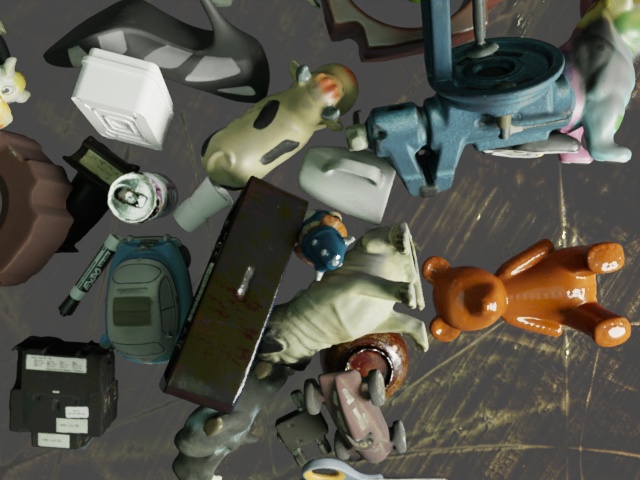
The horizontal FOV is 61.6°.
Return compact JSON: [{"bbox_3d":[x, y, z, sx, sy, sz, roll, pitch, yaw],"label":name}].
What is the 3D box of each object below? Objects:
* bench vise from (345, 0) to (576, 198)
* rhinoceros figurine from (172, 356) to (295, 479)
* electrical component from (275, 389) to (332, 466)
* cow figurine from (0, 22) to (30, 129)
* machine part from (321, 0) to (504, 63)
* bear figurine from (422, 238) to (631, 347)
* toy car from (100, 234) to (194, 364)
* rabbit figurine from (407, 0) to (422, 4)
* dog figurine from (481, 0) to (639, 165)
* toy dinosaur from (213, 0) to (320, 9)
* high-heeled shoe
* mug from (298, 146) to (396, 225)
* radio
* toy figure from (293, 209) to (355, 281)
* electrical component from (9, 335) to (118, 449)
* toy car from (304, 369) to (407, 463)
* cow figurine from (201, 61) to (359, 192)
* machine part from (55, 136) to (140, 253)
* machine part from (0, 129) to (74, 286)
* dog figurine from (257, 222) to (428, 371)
[{"bbox_3d":[0.122,-0.161,0.497,0.224,0.129,0.240,-1,132,16],"label":"bench vise"},{"bbox_3d":[-0.111,0.205,0.647,0.073,0.112,0.190,32,80,32],"label":"rhinoceros figurine"},{"bbox_3d":[-0.025,0.240,0.690,0.063,0.021,0.094,-26,98,3],"label":"electrical component"},{"bbox_3d":[-0.373,-0.195,0.590,0.167,0.068,0.098,45,59,8],"label":"cow figurine"},{"bbox_3d":[0.094,-0.309,0.591,0.202,0.087,0.200,-12,97,2],"label":"machine part"},{"bbox_3d":[0.227,0.063,0.622,0.196,0.132,0.120,-5,93,-7],"label":"bear figurine"},{"bbox_3d":[-0.200,0.077,0.626,0.109,0.103,0.161,1,99,-2],"label":"toy car"},{"bbox_3d":[0.099,-0.312,0.508,0.170,0.121,0.159,7,105,16],"label":"rabbit figurine"},{"bbox_3d":[0.281,-0.196,0.602,0.192,0.108,0.219,7,93,1],"label":"dog figurine"},{"bbox_3d":[-0.184,-0.372,0.567,0.405,0.131,0.192,10,97,-9],"label":"toy dinosaur"},{"bbox_3d":[-0.184,-0.200,0.624,0.249,0.086,0.145,-9,134,20],"label":"high-heeled shoe"},{"bbox_3d":[0.029,-0.069,0.613,0.107,0.109,0.080,15,89,7],"label":"mug"},{"bbox_3d":[-0.094,0.059,0.573,0.073,0.131,0.229,25,70,-13],"label":"radio"},{"bbox_3d":[-0.001,0.000,0.593,0.058,0.154,0.064,14,98,-5],"label":"toy figure"},{"bbox_3d":[-0.313,0.190,0.660,0.115,0.058,0.134,6,98,0],"label":"electrical component"},{"bbox_3d":[0.044,0.210,0.625,0.089,0.053,0.201,-8,138,13],"label":"toy car"},{"bbox_3d":[-0.045,-0.127,0.590,0.195,0.127,0.085,-34,100,5],"label":"cow figurine"},{"bbox_3d":[-0.283,-0.049,0.641,0.084,0.039,0.139,33,94,-12],"label":"machine part"},{"bbox_3d":[-0.368,-0.036,0.606,0.180,0.056,0.179,-1,87,15],"label":"machine part"},{"bbox_3d":[0.018,0.058,0.623,0.191,0.172,0.121,-10,120,15],"label":"dog figurine"}]
